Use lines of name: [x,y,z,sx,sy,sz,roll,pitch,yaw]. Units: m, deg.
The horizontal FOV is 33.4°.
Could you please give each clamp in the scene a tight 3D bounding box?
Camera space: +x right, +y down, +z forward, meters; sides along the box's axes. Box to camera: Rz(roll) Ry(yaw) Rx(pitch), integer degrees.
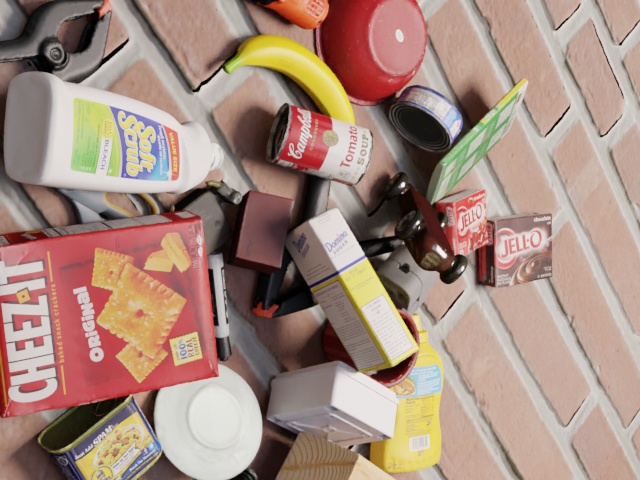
clamp: [-0.254,-0.161,1.006,0.171,0.039,0.120,-41,120,-27]
clamp: [-0.008,0.002,1.222,0.209,0.036,0.164,-43,113,-25]

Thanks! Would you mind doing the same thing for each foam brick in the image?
foam brick: [-0.064,-0.008,1.152,0.053,0.051,0.078,14,79,-12]

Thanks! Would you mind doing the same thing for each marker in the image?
marker: [-0.110,0.073,1.162,0.020,0.020,0.121,-12,103,-37]

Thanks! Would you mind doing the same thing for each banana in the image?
banana: [-0.023,-0.178,1.190,0.197,0.037,0.069,26,95,-36]

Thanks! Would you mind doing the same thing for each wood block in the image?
wood block: [0.042,0.308,1.239,0.205,0.091,0.090,44,68,-46]

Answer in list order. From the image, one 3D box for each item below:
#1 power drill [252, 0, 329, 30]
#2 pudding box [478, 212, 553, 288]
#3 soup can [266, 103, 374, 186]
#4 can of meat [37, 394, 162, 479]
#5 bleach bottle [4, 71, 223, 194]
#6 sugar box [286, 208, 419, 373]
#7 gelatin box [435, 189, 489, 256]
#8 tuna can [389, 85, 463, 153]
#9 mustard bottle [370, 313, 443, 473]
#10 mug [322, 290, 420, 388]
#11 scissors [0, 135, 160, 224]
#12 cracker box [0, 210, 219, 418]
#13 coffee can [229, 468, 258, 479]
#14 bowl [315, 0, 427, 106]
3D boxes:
power drill: [-0.042,-0.344,1.141,0.184,0.057,0.187,27,81,-40]
pudding box: [0.262,0.012,1.433,0.113,0.039,0.090,-8,101,-37]
soup can: [0.000,-0.104,1.175,0.102,0.069,0.068,16,86,-18]
can of meat: [-0.217,0.206,1.071,0.102,0.058,0.084,-39,119,-28]
bleach bottle: [-0.184,-0.096,1.030,0.250,0.068,0.102,0,97,-55]
sugar box: [0.031,0.056,1.147,0.048,0.093,0.176,-27,89,-24]
gelatin box: [0.182,-0.021,1.358,0.089,0.030,0.073,-22,110,-53]
tuna can: [0.127,-0.145,1.278,0.086,0.086,0.033,48,66,-32]
mustard bottle: [0.110,0.186,1.324,0.096,0.058,0.191,-2,97,-35]
mug: [0.057,0.109,1.257,0.093,0.082,0.117,-3,98,-38]
scissors: [-0.248,-0.034,1.043,0.201,0.016,0.096,18,85,-38]
cracker box: [-0.211,0.067,1.021,0.213,0.072,0.164,-9,101,-23]
coffee can: [-0.088,0.332,1.159,0.102,0.103,0.140,-37,116,-29]
bowl: [0.073,-0.237,1.244,0.161,0.055,0.162,-6,100,-38]
